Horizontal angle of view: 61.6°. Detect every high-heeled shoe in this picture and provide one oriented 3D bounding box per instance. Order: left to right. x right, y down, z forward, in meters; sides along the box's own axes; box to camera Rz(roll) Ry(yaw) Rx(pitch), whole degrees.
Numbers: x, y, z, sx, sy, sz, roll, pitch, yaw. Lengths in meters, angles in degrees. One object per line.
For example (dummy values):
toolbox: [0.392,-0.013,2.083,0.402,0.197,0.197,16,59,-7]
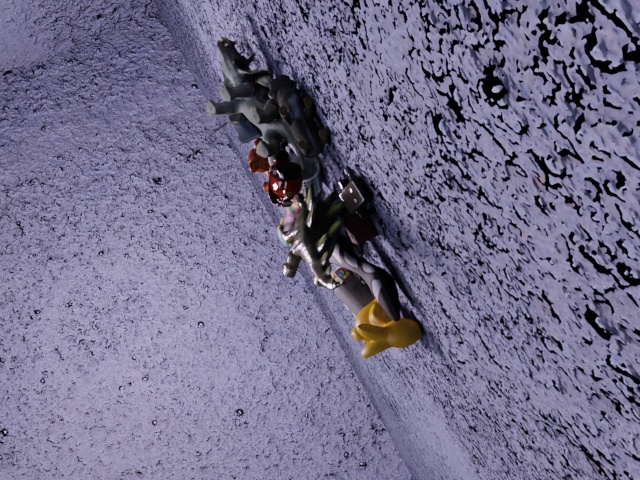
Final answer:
high-heeled shoe: [0.085,0.092,1.241,0.086,0.145,0.249,13,-127,-57]

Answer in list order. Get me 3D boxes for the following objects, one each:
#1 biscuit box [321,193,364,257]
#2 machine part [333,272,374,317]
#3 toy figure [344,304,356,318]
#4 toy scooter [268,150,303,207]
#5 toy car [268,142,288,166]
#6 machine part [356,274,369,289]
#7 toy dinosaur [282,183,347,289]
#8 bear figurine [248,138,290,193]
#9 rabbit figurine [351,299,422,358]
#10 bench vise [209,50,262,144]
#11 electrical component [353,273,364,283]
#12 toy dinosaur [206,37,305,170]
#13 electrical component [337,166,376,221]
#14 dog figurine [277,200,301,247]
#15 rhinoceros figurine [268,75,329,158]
biscuit box: [0.058,-0.025,1.340,0.063,0.059,0.202,56,170,39]
machine part: [0.120,0.174,1.435,0.243,0.079,0.079,47,168,16]
toy figure: [0.140,0.209,1.542,0.180,0.089,0.082,50,157,18]
toy scooter: [-0.087,-0.130,1.281,0.184,0.075,0.135,-117,31,-64]
toy car: [-0.119,-0.258,1.520,0.073,0.056,0.202,71,-172,-50]
machine part: [0.108,0.070,1.428,0.139,0.039,0.084,-128,18,-55]
toy dinosaur: [-0.011,-0.003,1.156,0.472,0.105,0.198,-109,31,-55]
bear figurine: [-0.164,-0.222,1.624,0.132,0.120,0.195,0,168,40]
rabbit figurine: [0.158,0.206,1.265,0.173,0.162,0.121,9,112,57]
bench vise: [-0.221,-0.391,1.491,0.223,0.129,0.240,-32,-77,-59]
electrical component: [0.112,0.092,1.524,0.094,0.021,0.063,59,171,20]
toy dinosaur: [-0.128,-0.313,1.299,0.405,0.192,0.131,45,139,13]
electrical component: [0.075,-0.092,1.095,0.102,0.045,0.078,56,142,18]
dog figurine: [-0.065,-0.082,1.572,0.109,0.191,0.219,16,168,4]
rhinoceros figurine: [-0.046,-0.271,1.166,0.190,0.073,0.112,60,-177,0]
